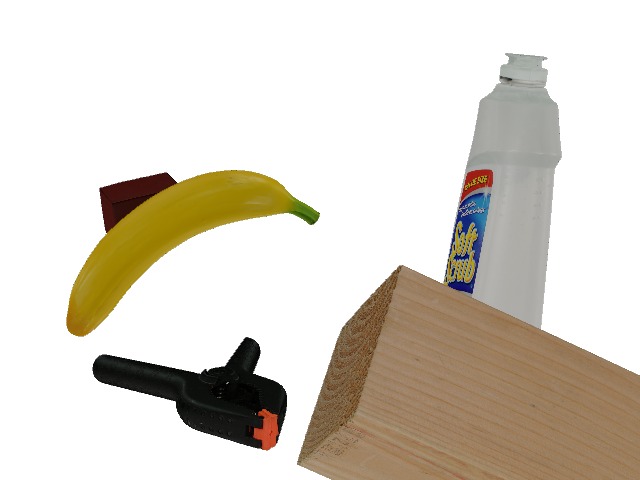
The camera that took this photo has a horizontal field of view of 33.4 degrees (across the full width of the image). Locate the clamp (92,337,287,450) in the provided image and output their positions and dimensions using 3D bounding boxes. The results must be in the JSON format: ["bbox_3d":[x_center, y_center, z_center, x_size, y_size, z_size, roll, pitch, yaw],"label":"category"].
[{"bbox_3d":[-0.083,0.128,0.934,0.164,0.036,0.210,-8,16,-36],"label":"clamp"}]

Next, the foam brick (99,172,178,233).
[{"bbox_3d":[-0.186,-0.032,1.119,0.078,0.053,0.051,-16,30,-20],"label":"foam brick"}]

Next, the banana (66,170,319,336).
[{"bbox_3d":[-0.102,0.000,0.740,0.198,0.069,0.037,-25,11,7],"label":"banana"}]

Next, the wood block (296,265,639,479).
[{"bbox_3d":[0.106,0.108,0.563,0.206,0.090,0.090,25,-33,-8],"label":"wood block"}]

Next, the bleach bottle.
[{"bbox_3d":[0.123,-0.002,0.739,0.068,0.251,0.102,3,13,-9],"label":"bleach bottle"}]
